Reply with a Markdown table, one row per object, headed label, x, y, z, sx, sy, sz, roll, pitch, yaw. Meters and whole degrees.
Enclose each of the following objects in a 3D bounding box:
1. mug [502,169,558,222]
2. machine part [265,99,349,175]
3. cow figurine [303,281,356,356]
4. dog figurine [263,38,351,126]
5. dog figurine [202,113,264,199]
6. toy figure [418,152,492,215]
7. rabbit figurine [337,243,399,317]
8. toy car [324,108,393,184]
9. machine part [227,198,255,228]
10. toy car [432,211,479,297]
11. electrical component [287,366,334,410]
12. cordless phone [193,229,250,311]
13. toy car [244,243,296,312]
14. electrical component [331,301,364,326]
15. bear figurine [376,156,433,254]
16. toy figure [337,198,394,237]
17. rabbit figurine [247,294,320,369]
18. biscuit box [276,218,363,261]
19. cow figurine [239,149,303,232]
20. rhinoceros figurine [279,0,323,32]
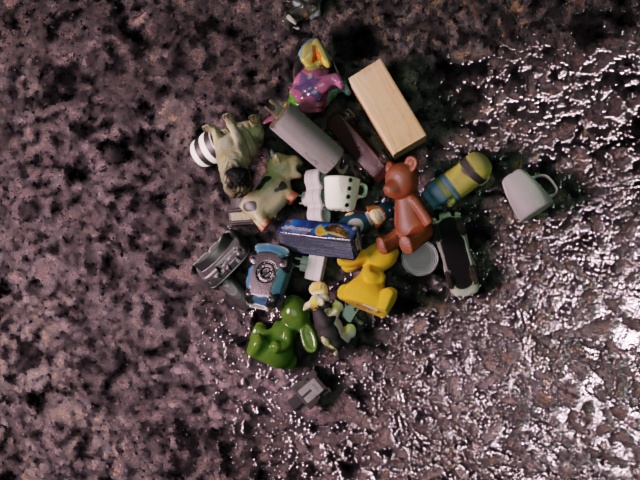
| label | x | y | z | sx | sy | sz | roll | pitch | yaw |
| --- | --- | --- | --- | --- | --- | --- | --- | --- | --- |
| mug | 0.472 | -0.112 | 1.214 | 0.109 | 0.080 | 0.107 | -35 | 75 | 12 |
| machine part | -0.029 | -0.232 | 1.238 | 0.243 | 0.079 | 0.079 | 39 | 97 | -19 |
| cow figurine | 0.011 | 0.184 | 1.260 | 0.068 | 0.098 | 0.167 | -23 | 101 | 35 |
| dog figurine | -0.049 | -0.350 | 1.290 | 0.219 | 0.108 | 0.191 | -31 | 88 | 11 |
| dog figurine | -0.182 | -0.190 | 1.279 | 0.121 | 0.172 | 0.190 | -18 | 85 | 47 |
| toy figure | 0.312 | -0.128 | 1.235 | 0.180 | 0.089 | 0.082 | -34 | 90 | 9 |
| rabbit figurine | 0.122 | 0.079 | 1.271 | 0.163 | 0.121 | 0.173 | 21 | 79 | 18 |
| toy car | 0.093 | -0.225 | 1.292 | 0.089 | 0.053 | 0.202 | -44 | 84 | 22 |
| machine part | -0.202 | -0.104 | 1.350 | 0.084 | 0.039 | 0.138 | -7 | 90 | 18 |
| toy car | 0.316 | 0.032 | 1.252 | 0.074 | 0.056 | 0.201 | -16 | 86 | 16 |
| electrical component | -0.033 | 0.371 | 1.314 | 0.119 | 0.047 | 0.075 | -38 | 83 | 6 |
| cordless phone | -0.210 | 0.079 | 1.340 | 0.146 | 0.089 | 0.184 | -44 | 94 | 6 |
| toy car | -0.115 | 0.093 | 1.298 | 0.109 | 0.103 | 0.161 | 7 | 82 | 20 |
| electrical component | 0.074 | 0.166 | 1.309 | 0.094 | 0.021 | 0.063 | 34 | 95 | 9 |
| bear figurine | 0.182 | -0.079 | 1.204 | 0.132 | 0.120 | 0.195 | -28 | 106 | -32 |
| toy figure | 0.111 | -0.046 | 1.288 | 0.154 | 0.058 | 0.064 | -25 | 124 | 7 |
| rabbit figurine | -0.075 | 0.219 | 1.284 | 0.159 | 0.121 | 0.170 | 30 | 97 | 2 |
| biscuit box | -0.003 | -0.004 | 1.266 | 0.203 | 0.059 | 0.062 | 7 | 131 | 26 |
| cow figurine | -0.115 | -0.131 | 1.306 | 0.127 | 0.085 | 0.195 | 44 | 79 | -4 |
| rhinoceros figurine | -0.027 | -0.593 | 1.309 | 0.190 | 0.073 | 0.112 | -41 | 94 | 5 |
